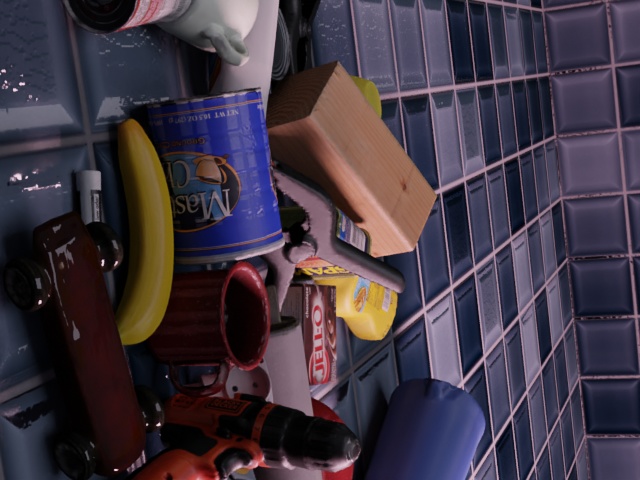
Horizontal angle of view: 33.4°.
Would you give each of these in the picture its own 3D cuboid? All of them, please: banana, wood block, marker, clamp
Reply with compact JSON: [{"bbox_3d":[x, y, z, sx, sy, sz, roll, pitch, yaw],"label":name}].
[{"bbox_3d":[-0.147,0.002,0.876,0.069,0.037,0.198,34,55,-63],"label":"banana"},{"bbox_3d":[0.029,-0.082,1.163,0.206,0.090,0.090,50,50,-30],"label":"wood block"},{"bbox_3d":[-0.177,0.007,0.824,0.020,0.020,0.121,6,80,-67],"label":"marker"},{"bbox_3d":[-0.010,0.003,1.044,0.036,0.164,0.210,-110,-177,-56],"label":"clamp"},{"bbox_3d":[-0.032,-0.245,1.195,0.120,0.039,0.171,44,46,-57],"label":"clamp"}]

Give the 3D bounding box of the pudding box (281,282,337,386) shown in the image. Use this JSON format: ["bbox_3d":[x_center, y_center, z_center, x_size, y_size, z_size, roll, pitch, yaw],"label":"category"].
[{"bbox_3d":[-0.014,0.104,1.175,0.090,0.039,0.113,9,78,-67],"label":"pudding box"}]

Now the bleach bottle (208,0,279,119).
[{"bbox_3d":[-0.074,-0.193,1.015,0.068,0.103,0.251,5,80,-22],"label":"bleach bottle"}]

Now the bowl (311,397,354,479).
[{"bbox_3d":[-0.005,0.240,1.153,0.162,0.055,0.162,-4,90,-68],"label":"bowl"}]

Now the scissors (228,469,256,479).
[{"bbox_3d":[-0.065,0.250,0.976,0.202,0.016,0.096,61,37,-7],"label":"scissors"}]

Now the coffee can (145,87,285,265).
[{"bbox_3d":[-0.091,-0.057,0.934,0.102,0.103,0.140,-28,112,-66],"label":"coffee can"}]

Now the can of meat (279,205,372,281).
[{"bbox_3d":[-0.007,0.001,1.130,0.083,0.102,0.057,41,50,-57],"label":"can of meat"}]

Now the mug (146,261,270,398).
[{"bbox_3d":[-0.100,0.078,0.916,0.093,0.082,0.117,43,47,-59],"label":"mug"}]

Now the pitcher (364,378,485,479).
[{"bbox_3d":[0.122,0.309,1.365,0.149,0.145,0.242,47,39,-14],"label":"pitcher"}]

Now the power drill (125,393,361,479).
[{"bbox_3d":[-0.083,0.187,0.830,0.187,0.185,0.057,-38,125,-53],"label":"power drill"}]

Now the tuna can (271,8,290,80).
[{"bbox_3d":[-0.063,-0.208,1.119,0.086,0.034,0.086,-4,90,-68],"label":"tuna can"}]

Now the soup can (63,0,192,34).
[{"bbox_3d":[-0.152,-0.204,0.860,0.102,0.069,0.068,-37,120,-64],"label":"soup can"}]

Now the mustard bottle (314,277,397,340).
[{"bbox_3d":[0.037,0.049,1.282,0.191,0.058,0.096,45,51,-58],"label":"mustard bottle"}]
